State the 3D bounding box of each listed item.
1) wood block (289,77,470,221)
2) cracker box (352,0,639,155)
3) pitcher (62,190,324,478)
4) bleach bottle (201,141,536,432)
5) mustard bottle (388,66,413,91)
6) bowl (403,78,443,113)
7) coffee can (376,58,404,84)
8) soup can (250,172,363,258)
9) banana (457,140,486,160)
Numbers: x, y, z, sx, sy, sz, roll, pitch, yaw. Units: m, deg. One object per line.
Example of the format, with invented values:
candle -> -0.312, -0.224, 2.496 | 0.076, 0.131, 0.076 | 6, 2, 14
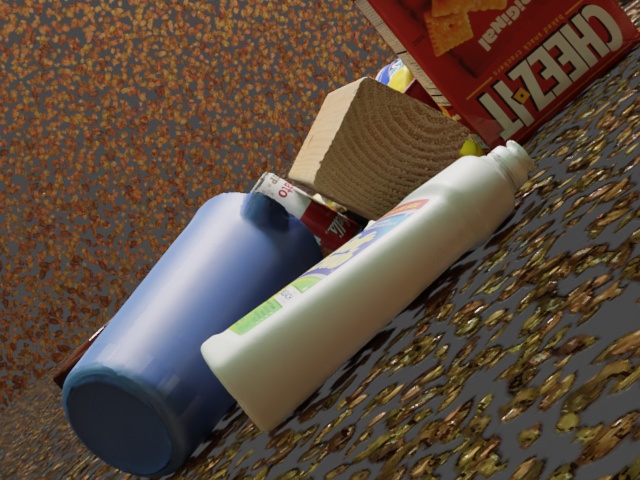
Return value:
wood block -> 0.039, -0.068, 0.867 | 0.091, 0.090, 0.206 | -64, 8, 2
cracker box -> 0.141, -0.198, 0.903 | 0.164, 0.213, 0.072 | -41, 9, 1
pitcher -> -0.101, 0.082, 0.871 | 0.145, 0.149, 0.242 | -16, 23, 35
bleach bottle -> 0.038, 0.022, 0.714 | 0.250, 0.068, 0.103 | -39, 7, -7
mustard bottle -> 0.091, -0.143, 1.302 | 0.058, 0.096, 0.192 | -17, -3, -22
bowl -> 0.082, -0.110, 1.143 | 0.162, 0.055, 0.162 | -50, 1, 1
coffee can -> 0.147, -0.204, 1.348 | 0.102, 0.103, 0.141 | -45, 9, -33
soup can -> -0.022, -0.009, 0.975 | 0.068, 0.102, 0.068 | -59, -2, -3
banana -> 0.108, -0.049, 0.870 | 0.070, 0.037, 0.197 | -48, 8, 12
